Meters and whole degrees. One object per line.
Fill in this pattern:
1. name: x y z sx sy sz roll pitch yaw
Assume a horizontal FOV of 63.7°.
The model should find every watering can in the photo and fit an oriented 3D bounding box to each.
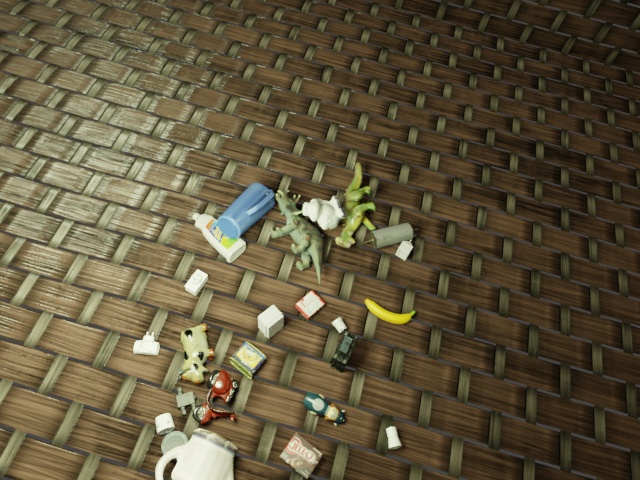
1. watering can: -0.323 0.725 1.578 0.347 0.229 0.102 28 -32 -5

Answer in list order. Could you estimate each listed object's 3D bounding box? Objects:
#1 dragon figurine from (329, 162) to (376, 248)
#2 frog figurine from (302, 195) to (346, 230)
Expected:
1. dragon figurine: 0.103 -0.143 2.171 0.243 0.419 0.119 -10 -31 -4
2. frog figurine: 0.006 -0.104 2.061 0.160 0.139 0.120 -12 -17 -19
